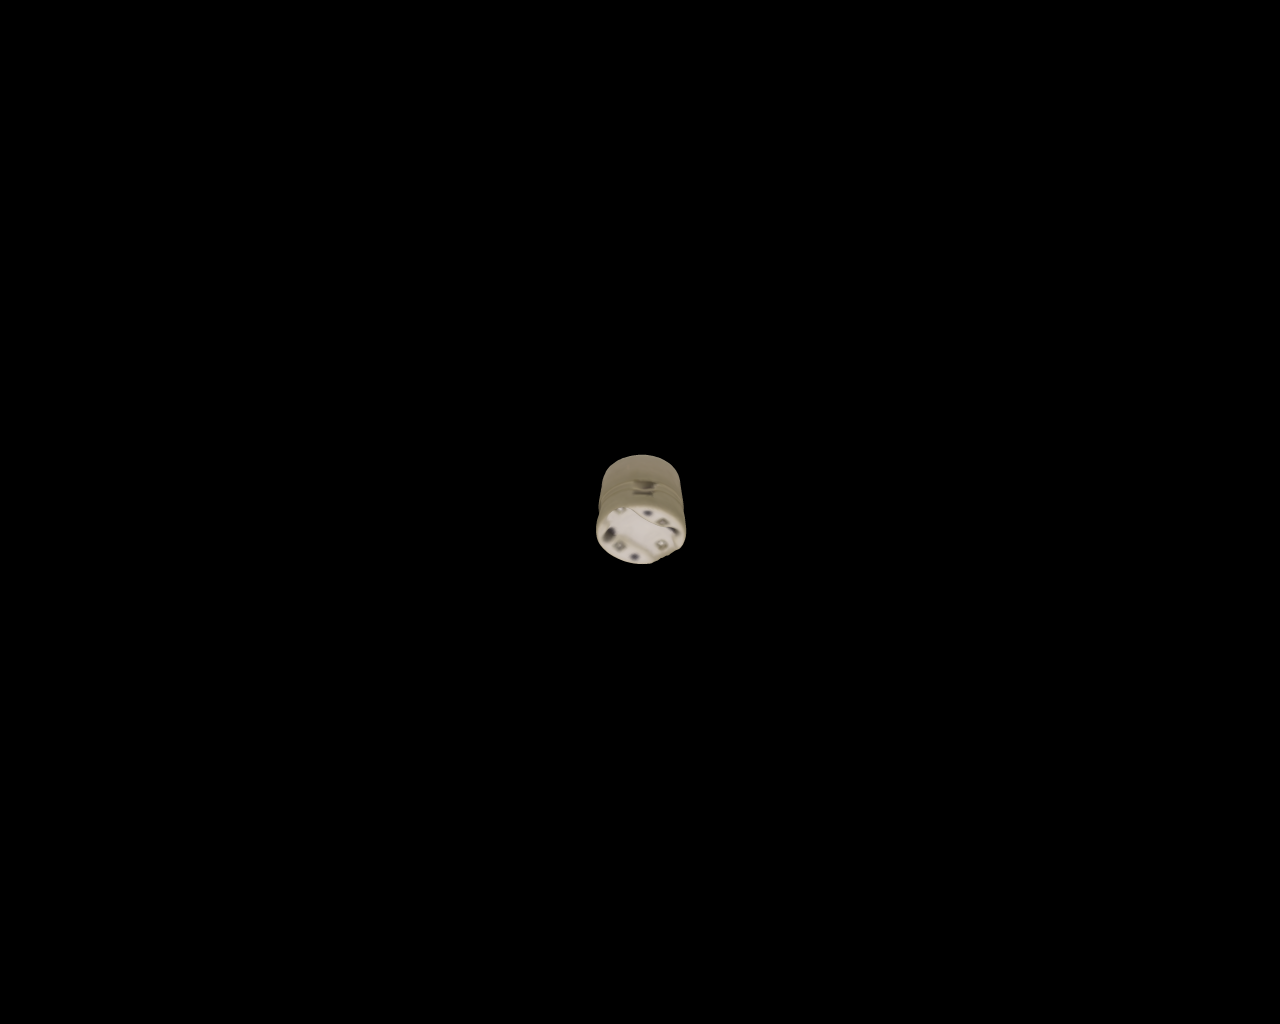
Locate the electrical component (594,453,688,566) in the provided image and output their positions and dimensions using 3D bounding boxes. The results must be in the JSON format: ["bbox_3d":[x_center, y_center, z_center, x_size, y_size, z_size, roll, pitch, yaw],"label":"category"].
[{"bbox_3d":[0.001,-0.003,0.650,0.055,0.047,0.055,0,-43,0],"label":"electrical component"}]
